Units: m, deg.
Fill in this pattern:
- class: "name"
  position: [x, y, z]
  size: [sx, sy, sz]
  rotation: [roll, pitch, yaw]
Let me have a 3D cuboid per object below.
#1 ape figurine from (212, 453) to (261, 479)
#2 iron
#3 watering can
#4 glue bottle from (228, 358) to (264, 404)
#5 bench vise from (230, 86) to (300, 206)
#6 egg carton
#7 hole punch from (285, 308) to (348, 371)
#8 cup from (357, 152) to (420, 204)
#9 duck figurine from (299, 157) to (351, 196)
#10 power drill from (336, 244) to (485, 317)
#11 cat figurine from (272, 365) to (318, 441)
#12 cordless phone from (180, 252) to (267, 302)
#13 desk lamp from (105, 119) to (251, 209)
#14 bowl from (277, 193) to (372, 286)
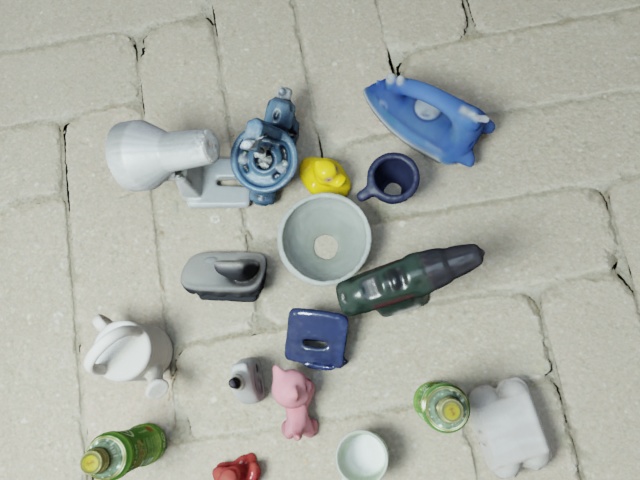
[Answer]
- class: "ape figurine"
  position: [-0.142, 0.392, 0.942]
  size: [0.077, 0.092, 0.076]
  rotation: [14, 79, 7]
- class: "iron"
  position: [0.189, -0.242, 1.036]
  size: [0.258, 0.141, 0.119]
  rotation: [30, 81, 10]
- class: "watering can"
  position: [-0.315, 0.187, 0.946]
  size: [0.172, 0.194, 0.101]
  rotation: [21, 80, 8]
- class: "glue bottle"
  position: [-0.125, 0.231, 0.935]
  size: [0.037, 0.173, 0.078]
  rotation: [-9, 77, 2]
- class: "bench vise"
  position: [-0.102, -0.183, 1.002]
  size: [0.121, 0.220, 0.207]
  rotation: [-4, 77, 3]
- class: "egg carton"
  position: [0.309, 0.309, 0.943]
  size: [0.107, 0.069, 0.150]
  rotation: [-18, 77, 0]
- class: "hole punch"
  position: [-0.003, 0.170, 0.983]
  size: [0.108, 0.091, 0.101]
  rotation: [7, 78, 5]
- class: "cup"
  position: [0.119, -0.093, 1.032]
  size: [0.118, 0.095, 0.091]
  rotation: [-31, 77, -3]
- class: "duck figurine"
  position: [0.007, -0.122, 1.050]
  size: [0.104, 0.086, 0.077]
  rotation: [34, 82, 10]
- class: "power drill"
  position: [0.140, 0.070, 0.935]
  size: [0.229, 0.208, 0.075]
  rotation: [-19, 77, 0]
- class: "cat figurine"
  position: [-0.043, 0.269, 0.949]
  size: [0.067, 0.118, 0.128]
  rotation: [-8, 77, 2]
- class: "cordless phone"
  position: [-0.172, 0.050, 0.972]
  size: [0.147, 0.185, 0.094]
  rotation: [-2, 77, 4]
- class: "desk lamp"
  position: [-0.237, -0.134, 1.003]
  size: [0.203, 0.213, 0.118]
  rotation: [-1, 77, 4]
- class: "bowl"
  position: [0.009, 0.004, 1.027]
  size: [0.167, 0.075, 0.167]
  rotation: [-1, 77, 4]
